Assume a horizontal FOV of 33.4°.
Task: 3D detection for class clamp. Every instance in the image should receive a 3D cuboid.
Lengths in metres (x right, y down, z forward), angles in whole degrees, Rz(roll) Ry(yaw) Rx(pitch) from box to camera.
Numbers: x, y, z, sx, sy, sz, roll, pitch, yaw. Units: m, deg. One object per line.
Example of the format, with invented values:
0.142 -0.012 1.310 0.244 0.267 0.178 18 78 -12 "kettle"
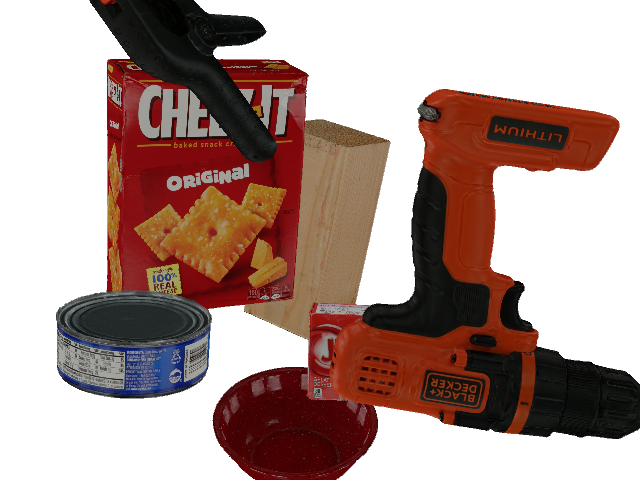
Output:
-0.085 -0.122 0.714 0.039 0.120 0.171 -30 -27 28 "clamp"

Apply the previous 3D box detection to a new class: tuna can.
-0.104 0.057 0.598 0.086 0.034 0.086 4 15 -1 "tuna can"

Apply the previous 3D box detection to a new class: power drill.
0.109 0.017 0.594 0.184 0.188 0.057 9 9 -5 "power drill"

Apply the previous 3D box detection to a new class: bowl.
-0.024 0.195 1.054 0.162 0.055 0.162 1 32 -1 "bowl"

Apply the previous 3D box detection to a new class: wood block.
-0.005 -0.015 1.122 0.090 0.206 0.090 21 20 28 "wood block"

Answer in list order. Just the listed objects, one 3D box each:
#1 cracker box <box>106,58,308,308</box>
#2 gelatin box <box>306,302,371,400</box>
-0.101 -0.047 0.933 0.164 0.214 0.072 -4 21 -23 "cracker box"
0.034 0.089 0.843 0.089 0.073 0.030 3 15 4 "gelatin box"
